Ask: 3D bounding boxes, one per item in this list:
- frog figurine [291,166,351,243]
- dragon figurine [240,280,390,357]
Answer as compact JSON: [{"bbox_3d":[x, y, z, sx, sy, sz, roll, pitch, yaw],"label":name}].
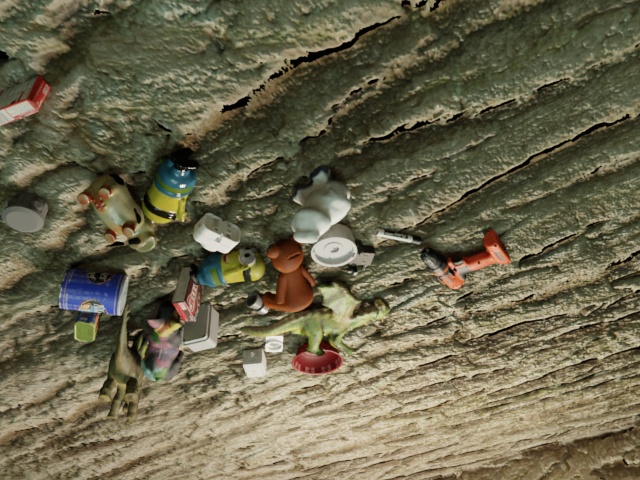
[{"bbox_3d":[0.003,-0.054,1.079,0.136,0.163,0.121,-25,135,22],"label":"frog figurine"},{"bbox_3d":[0.003,0.199,1.423,0.410,0.125,0.238,8,122,-18],"label":"dragon figurine"}]
